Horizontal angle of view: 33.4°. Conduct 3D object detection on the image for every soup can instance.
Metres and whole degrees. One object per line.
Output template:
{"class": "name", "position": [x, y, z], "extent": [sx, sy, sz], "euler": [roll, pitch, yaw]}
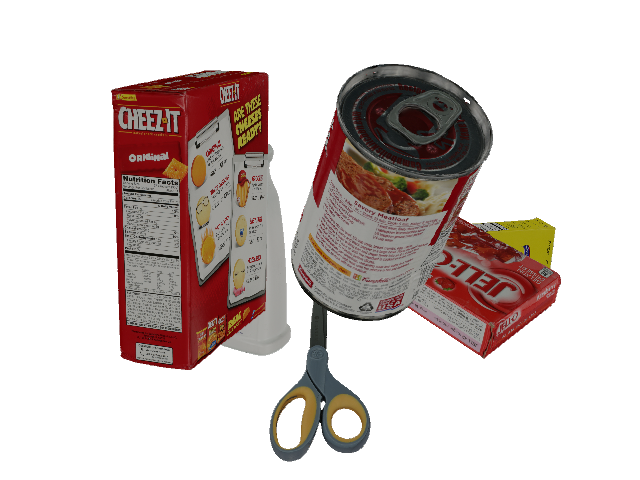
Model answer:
{"class": "soup can", "position": [0.029, -0.019, 0.483], "extent": [0.068, 0.068, 0.102], "euler": [0, -40, -17]}

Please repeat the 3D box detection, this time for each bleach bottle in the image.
{"class": "bleach bottle", "position": [-0.078, -0.011, 1.120], "extent": [0.103, 0.251, 0.068], "euler": [14, 23, 25]}

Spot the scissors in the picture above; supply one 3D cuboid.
{"class": "scissors", "position": [0.014, 0.116, 0.966], "extent": [0.096, 0.201, 0.016], "euler": [11, -42, 15]}

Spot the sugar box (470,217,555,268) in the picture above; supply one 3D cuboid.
{"class": "sugar box", "position": [0.192, 0.027, 1.280], "extent": [0.176, 0.093, 0.048], "euler": [-6, 20, -23]}

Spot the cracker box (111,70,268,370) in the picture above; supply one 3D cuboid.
{"class": "cracker box", "position": [-0.102, -0.024, 0.864], "extent": [0.072, 0.214, 0.164], "euler": [5, 15, 18]}

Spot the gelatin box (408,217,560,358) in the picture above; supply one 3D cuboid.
{"class": "gelatin box", "position": [0.093, 0.026, 0.670], "extent": [0.089, 0.030, 0.073], "euler": [33, 44, 32]}
